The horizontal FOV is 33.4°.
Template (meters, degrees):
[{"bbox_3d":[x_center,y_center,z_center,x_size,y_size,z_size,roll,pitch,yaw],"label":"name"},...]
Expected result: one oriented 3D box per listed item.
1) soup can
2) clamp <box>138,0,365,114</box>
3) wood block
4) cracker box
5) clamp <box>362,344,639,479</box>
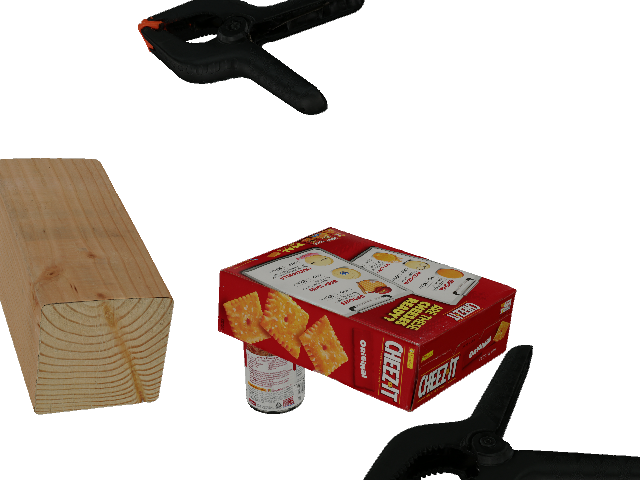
[{"bbox_3d":[-0.052,0.134,1.195,0.068,0.102,0.068,-1,25,0],"label":"soup can"},{"bbox_3d":[-0.051,-0.157,0.805,0.172,0.120,0.039,17,-34,21],"label":"clamp"},{"bbox_3d":[-0.185,0.025,0.791,0.090,0.091,0.206,-2,31,-27],"label":"wood block"},{"bbox_3d":[0.040,0.064,0.956,0.214,0.072,0.163,19,26,34],"label":"cracker box"},{"bbox_3d":[0.106,0.137,0.694,0.209,0.036,0.165,-14,31,-19],"label":"clamp"}]
